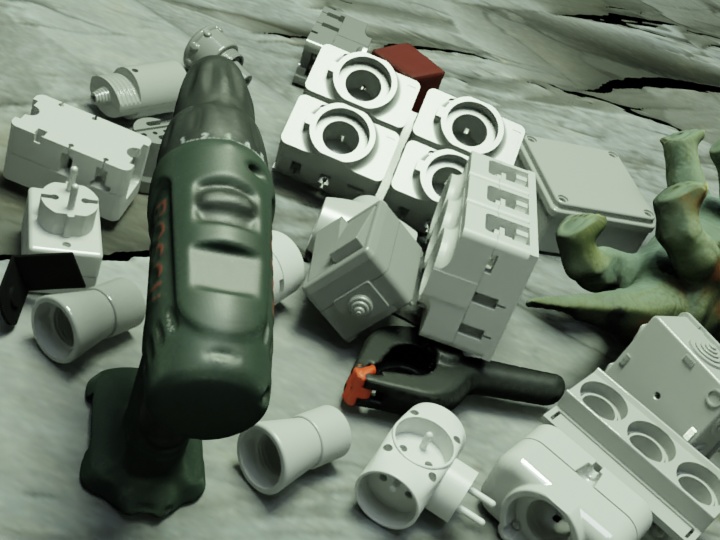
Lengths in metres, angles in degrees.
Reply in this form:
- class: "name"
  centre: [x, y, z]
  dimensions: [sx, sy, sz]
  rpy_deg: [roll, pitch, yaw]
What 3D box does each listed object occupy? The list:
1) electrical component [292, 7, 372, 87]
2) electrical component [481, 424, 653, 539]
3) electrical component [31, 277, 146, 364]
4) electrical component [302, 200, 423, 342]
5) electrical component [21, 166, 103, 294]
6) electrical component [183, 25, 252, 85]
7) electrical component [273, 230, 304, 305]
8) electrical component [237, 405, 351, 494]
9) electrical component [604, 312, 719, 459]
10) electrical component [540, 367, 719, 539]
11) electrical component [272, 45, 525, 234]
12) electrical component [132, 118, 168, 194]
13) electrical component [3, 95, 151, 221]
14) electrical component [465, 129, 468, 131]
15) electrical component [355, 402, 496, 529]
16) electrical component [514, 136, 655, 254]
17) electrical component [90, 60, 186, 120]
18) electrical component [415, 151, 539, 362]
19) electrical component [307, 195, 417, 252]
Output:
- class: "electrical component"
  centre: [-0.024, -0.212, 1.054]
  dimensions: [0.056, 0.050, 0.089]
  rpy_deg: [21, 36, -3]
- class: "electrical component"
  centre: [0.128, 0.152, 0.684]
  dimensions: [0.095, 0.053, 0.059]
  rpy_deg: [40, 39, 21]
- class: "electrical component"
  centre: [-0.170, 0.029, 0.685]
  dimensions: [0.044, 0.044, 0.065]
  rpy_deg: [39, 34, 20]
- class: "electrical component"
  centre: [0.000, 0.000, 0.771]
  dimensions: [0.061, 0.062, 0.096]
  rpy_deg: [50, 25, -18]
- class: "electrical component"
  centre: [-0.196, -0.033, 0.715]
  dimensions: [0.047, 0.076, 0.065]
  rpy_deg: [6, 40, -23]
- class: "electrical component"
  centre: [-0.126, -0.188, 0.976]
  dimensions: [0.062, 0.048, 0.048]
  rpy_deg: [41, 39, 11]
- class: "electrical component"
  centre: [-0.073, 0.002, 0.761]
  dimensions: [0.055, 0.055, 0.047]
  rpy_deg: [37, 35, 18]
- class: "electrical component"
  centre: [-0.037, 0.107, 0.661]
  dimensions: [0.065, 0.044, 0.044]
  rpy_deg: [-13, 50, -46]
- class: "electrical component"
  centre: [0.227, 0.090, 0.779]
  dimensions: [0.048, 0.099, 0.099]
  rpy_deg: [4, 39, -45]
- class: "electrical component"
  centre: [0.184, 0.134, 0.729]
  dimensions: [0.121, 0.063, 0.079]
  rpy_deg: [42, 40, 23]
- class: "electrical component"
  centre: [0.034, -0.105, 0.909]
  dimensions: [0.186, 0.060, 0.105]
  rpy_deg: [23, 66, -2]
- class: "electrical component"
  centre: [-0.162, -0.089, 0.829]
  dimensions: [0.040, 0.046, 0.040]
  rpy_deg: [15, 37, -12]
- class: "electrical component"
  centre: [-0.207, -0.078, 0.783]
  dimensions: [0.089, 0.055, 0.050]
  rpy_deg: [22, 36, -2]
- class: "electrical component"
  centre: [0.101, -0.113, 1.003]
  dimensions: [0.077, 0.047, 0.065]
  rpy_deg: [13, 38, -13]
- class: "electrical component"
  centre: [0.048, 0.131, 0.674]
  dimensions: [0.079, 0.044, 0.077]
  rpy_deg: [32, 37, 11]
- class: "electrical component"
  centre: [0.198, -0.065, 0.990]
  dimensions: [0.109, 0.056, 0.108]
  rpy_deg: [8, 39, -21]
- class: "electrical component"
  centre: [-0.186, -0.148, 0.892]
  dimensions: [0.081, 0.043, 0.043]
  rpy_deg: [-20, 54, -43]
- class: "electrical component"
  centre: [0.084, -0.016, 0.790]
  dimensions: [0.062, 0.089, 0.150]
  rpy_deg: [20, 28, -2]
- class: "electrical component"
  centre: [0.004, -0.033, 0.855]
  dimensions: [0.077, 0.043, 0.079]
  rpy_deg: [21, 36, -4]
